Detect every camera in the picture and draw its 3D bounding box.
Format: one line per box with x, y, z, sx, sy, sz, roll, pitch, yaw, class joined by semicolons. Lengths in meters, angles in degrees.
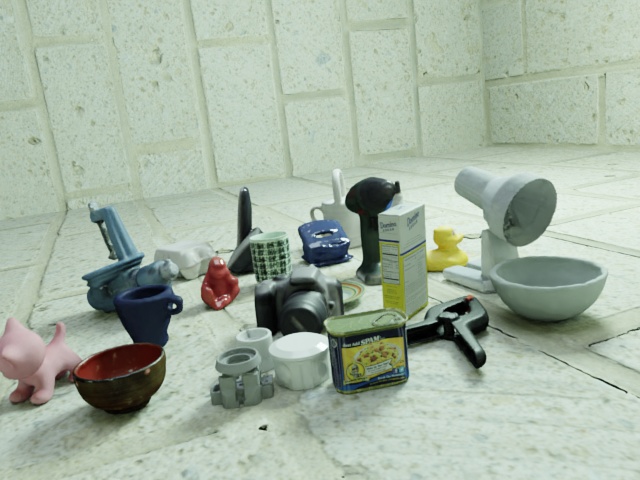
-0.039;0.101;0.892;0.143;0.101;0.137;-5;13;8;camera

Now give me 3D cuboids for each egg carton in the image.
-0.316;0.046;1.337;0.149;0.069;0.107;5;17;40;egg carton

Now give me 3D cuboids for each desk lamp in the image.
0.304;-0.020;1.000;0.118;0.214;0.202;-13;14;-25;desk lamp

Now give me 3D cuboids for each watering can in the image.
0.062;-0.082;1.430;0.173;0.194;0.101;-8;13;-8;watering can

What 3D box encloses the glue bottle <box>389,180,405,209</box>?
0.175;-0.045;1.260;0.078;0.173;0.037;-18;17;-40;glue bottle

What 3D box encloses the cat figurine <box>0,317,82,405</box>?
-0.389;0.156;0.781;0.067;0.118;0.128;-2;14;20;cat figurine

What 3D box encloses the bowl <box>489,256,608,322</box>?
0.342;0.079;0.862;0.167;0.075;0.167;-6;13;2;bowl

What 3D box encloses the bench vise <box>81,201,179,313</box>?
-0.359;0.030;1.086;0.207;0.220;0.121;-5;13;6;bench vise

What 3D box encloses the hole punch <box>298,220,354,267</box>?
0.012;0.005;1.308;0.109;0.091;0.101;-10;14;-17;hole punch

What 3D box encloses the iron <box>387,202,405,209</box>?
0.139;-0.084;1.521;0.119;0.141;0.257;-14;15;-29;iron

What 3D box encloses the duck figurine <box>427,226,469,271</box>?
0.248;0.014;1.165;0.104;0.086;0.077;-8;13;-7;duck figurine

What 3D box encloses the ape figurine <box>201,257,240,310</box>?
-0.193;0.078;1.087;0.078;0.092;0.076;-11;14;-20;ape figurine

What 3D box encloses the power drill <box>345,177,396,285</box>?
0.107;-0.025;1.127;0.076;0.208;0.229;-9;13;-12;power drill

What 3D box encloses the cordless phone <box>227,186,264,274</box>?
-0.176;-0.025;1.316;0.094;0.185;0.147;-8;13;-5;cordless phone

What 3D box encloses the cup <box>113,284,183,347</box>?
-0.259;0.126;0.901;0.117;0.095;0.092;-1;14;23;cup
